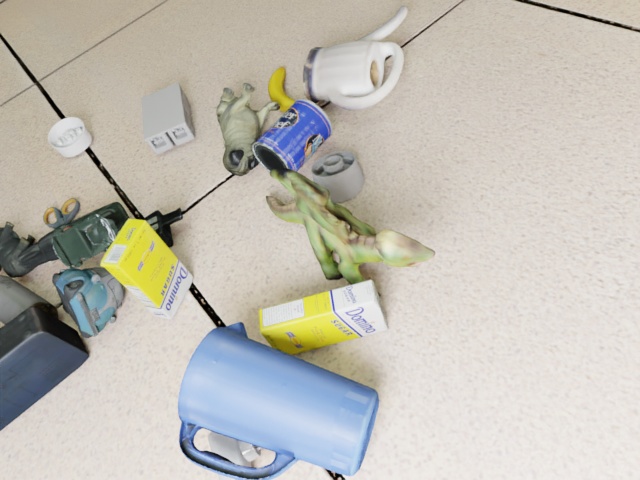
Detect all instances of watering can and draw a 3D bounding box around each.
[{"bbox_3d":[0.085,-0.413,1.172,0.224,0.102,0.356,1,53,22],"label":"watering can"}]

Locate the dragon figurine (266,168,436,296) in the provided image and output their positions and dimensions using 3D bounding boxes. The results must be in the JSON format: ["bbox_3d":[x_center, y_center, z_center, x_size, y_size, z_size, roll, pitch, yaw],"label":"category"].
[{"bbox_3d":[0.002,-0.041,0.815,0.414,0.238,0.123,29,72,34],"label":"dragon figurine"}]
